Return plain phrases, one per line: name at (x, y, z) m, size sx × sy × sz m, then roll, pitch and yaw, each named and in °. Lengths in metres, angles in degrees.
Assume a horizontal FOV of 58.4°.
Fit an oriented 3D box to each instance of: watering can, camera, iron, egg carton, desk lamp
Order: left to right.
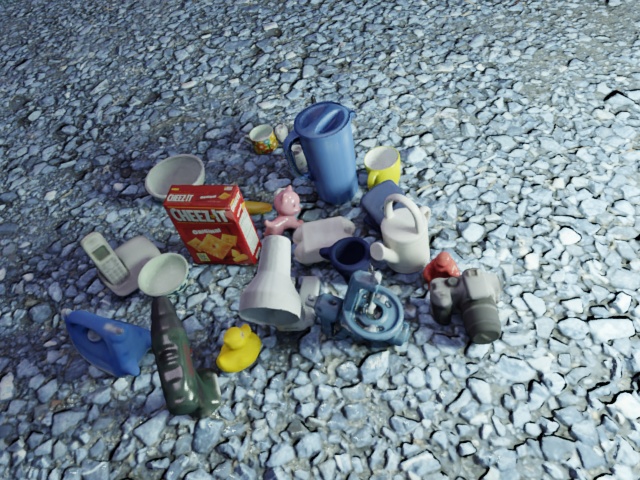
iron at (-0.483, 0.198, 1.239) m, size 0.257 × 0.142 × 0.119 m, roll 14°, pitch 55°, yaw 23°
desk lamp at (-0.081, 0.105, 1.175) m, size 0.117 × 0.214 × 0.203 m, roll -2°, pitch 50°, yaw 12°
egg carton at (0.012, 0.005, 1.333) m, size 0.150 × 0.069 × 0.107 m, roll -11°, pitch 49°, yaw 4°
watering can at (0.178, -0.017, 1.228) m, size 0.100 × 0.194 × 0.173 m, roll 11°, pitch 54°, yaw 22°
camera at (0.297, 0.133, 1.136) m, size 0.143 × 0.101 × 0.136 m, roll -9°, pitch 49°, yaw 6°

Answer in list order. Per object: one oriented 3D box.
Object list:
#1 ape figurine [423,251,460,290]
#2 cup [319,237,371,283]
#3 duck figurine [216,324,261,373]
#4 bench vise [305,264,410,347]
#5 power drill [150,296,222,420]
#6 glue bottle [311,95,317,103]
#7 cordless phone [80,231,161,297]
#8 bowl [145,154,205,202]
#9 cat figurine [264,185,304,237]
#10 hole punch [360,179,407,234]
ape figurine at (0.259, 0.060, 1.213) m, size 0.077 × 0.092 × 0.076 m, roll 19°, pitch 57°, yaw 27°
cup at (0.059, 0.053, 1.264) m, size 0.117 × 0.095 × 0.092 m, roll 6°, pitch 52°, yaw 18°
duck figurine at (-0.176, 0.219, 1.186) m, size 0.077 × 0.086 × 0.105 m, roll 32°, pitch 64°, yaw 33°
bench vise at (0.064, 0.132, 1.112) m, size 0.207 × 0.220 × 0.121 m, roll -5°, pitch 49°, yaw 9°
power drill at (-0.262, 0.245, 1.102) m, size 0.075 × 0.209 × 0.229 m, roll -21°, pitch 49°, yaw -4°
glue bottle at (-0.004, -0.316, 1.540) m, size 0.037 × 0.173 × 0.078 m, roll 12°, pitch 54°, yaw 23°
cordless phone at (-0.466, 0.031, 1.347) m, size 0.093 × 0.185 × 0.148 m, roll 33°, pitch 64°, yaw 34°
bowl at (-0.383, -0.153, 1.558) m, size 0.167 × 0.075 × 0.167 m, roll -7°, pitch 49°, yaw 8°
cat figurine at (-0.090, -0.066, 1.386) m, size 0.067 × 0.118 × 0.128 m, roll 25°, pitch 60°, yaw 30°
hole punch at (0.162, -0.075, 1.351) m, size 0.109 × 0.091 × 0.100 m, roll -36°, pitch 52°, yaw -17°
